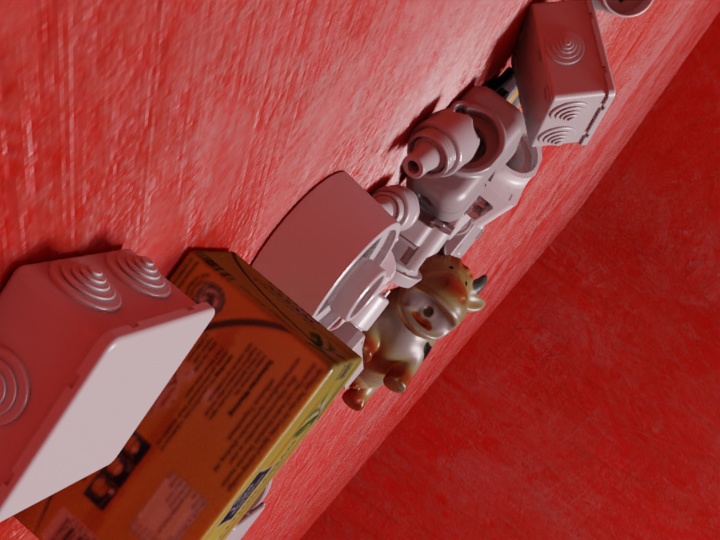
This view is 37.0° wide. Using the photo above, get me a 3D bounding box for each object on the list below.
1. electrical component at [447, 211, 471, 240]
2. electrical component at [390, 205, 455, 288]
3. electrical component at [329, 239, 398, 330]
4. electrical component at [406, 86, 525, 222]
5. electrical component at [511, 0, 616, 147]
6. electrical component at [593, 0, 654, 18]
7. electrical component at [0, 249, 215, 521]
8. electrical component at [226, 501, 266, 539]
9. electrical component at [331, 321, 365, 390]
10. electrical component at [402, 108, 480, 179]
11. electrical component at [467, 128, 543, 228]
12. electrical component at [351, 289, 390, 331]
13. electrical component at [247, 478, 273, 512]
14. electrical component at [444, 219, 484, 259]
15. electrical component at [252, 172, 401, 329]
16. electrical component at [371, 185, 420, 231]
[{"bbox_3d":[0.077,-0.057,0.956,0.066,0.047,0.076,-44,168,-38],"label":"electrical component"},{"bbox_3d":[0.036,-0.023,0.855,0.057,0.058,0.078,-55,178,16],"label":"electrical component"},{"bbox_3d":[0.000,0.000,0.791,0.079,0.044,0.077,-41,180,42],"label":"electrical component"},{"bbox_3d":[0.081,-0.091,0.828,0.095,0.054,0.059,-50,170,-10],"label":"electrical component"},{"bbox_3d":[0.154,-0.151,0.834,0.048,0.099,0.099,-7,161,-6],"label":"electrical component"},{"bbox_3d":[0.195,-0.237,0.821,0.077,0.044,0.079,-107,-164,-70],"label":"electrical component"},{"bbox_3d":[-0.115,0.040,0.423,0.099,0.048,0.100,-54,170,14],"label":"electrical component"},{"bbox_3d":[-0.136,0.218,0.938,0.061,0.062,0.096,-53,170,10],"label":"electrical component"},{"bbox_3d":[-0.034,0.074,0.880,0.061,0.061,0.096,-49,170,-18],"label":"electrical component"},{"bbox_3d":[0.053,-0.085,0.757,0.062,0.043,0.043,-41,165,-43],"label":"electrical component"},{"bbox_3d":[0.114,-0.090,0.902,0.056,0.050,0.089,-35,-158,52],"label":"electrical component"},{"bbox_3d":[-0.009,0.040,0.933,0.078,0.040,0.040,-52,170,4],"label":"electrical component"},{"bbox_3d":[-0.104,0.135,0.733,0.080,0.080,0.051,-55,165,22],"label":"electrical component"},{"bbox_3d":[0.080,-0.030,1.065,0.099,0.048,0.099,-51,170,-2],"label":"electrical component"},{"bbox_3d":[-0.018,-0.001,0.681,0.108,0.060,0.108,-50,170,-12],"label":"electrical component"},{"bbox_3d":[0.020,-0.044,0.781,0.035,0.035,0.061,-54,167,16],"label":"electrical component"}]
